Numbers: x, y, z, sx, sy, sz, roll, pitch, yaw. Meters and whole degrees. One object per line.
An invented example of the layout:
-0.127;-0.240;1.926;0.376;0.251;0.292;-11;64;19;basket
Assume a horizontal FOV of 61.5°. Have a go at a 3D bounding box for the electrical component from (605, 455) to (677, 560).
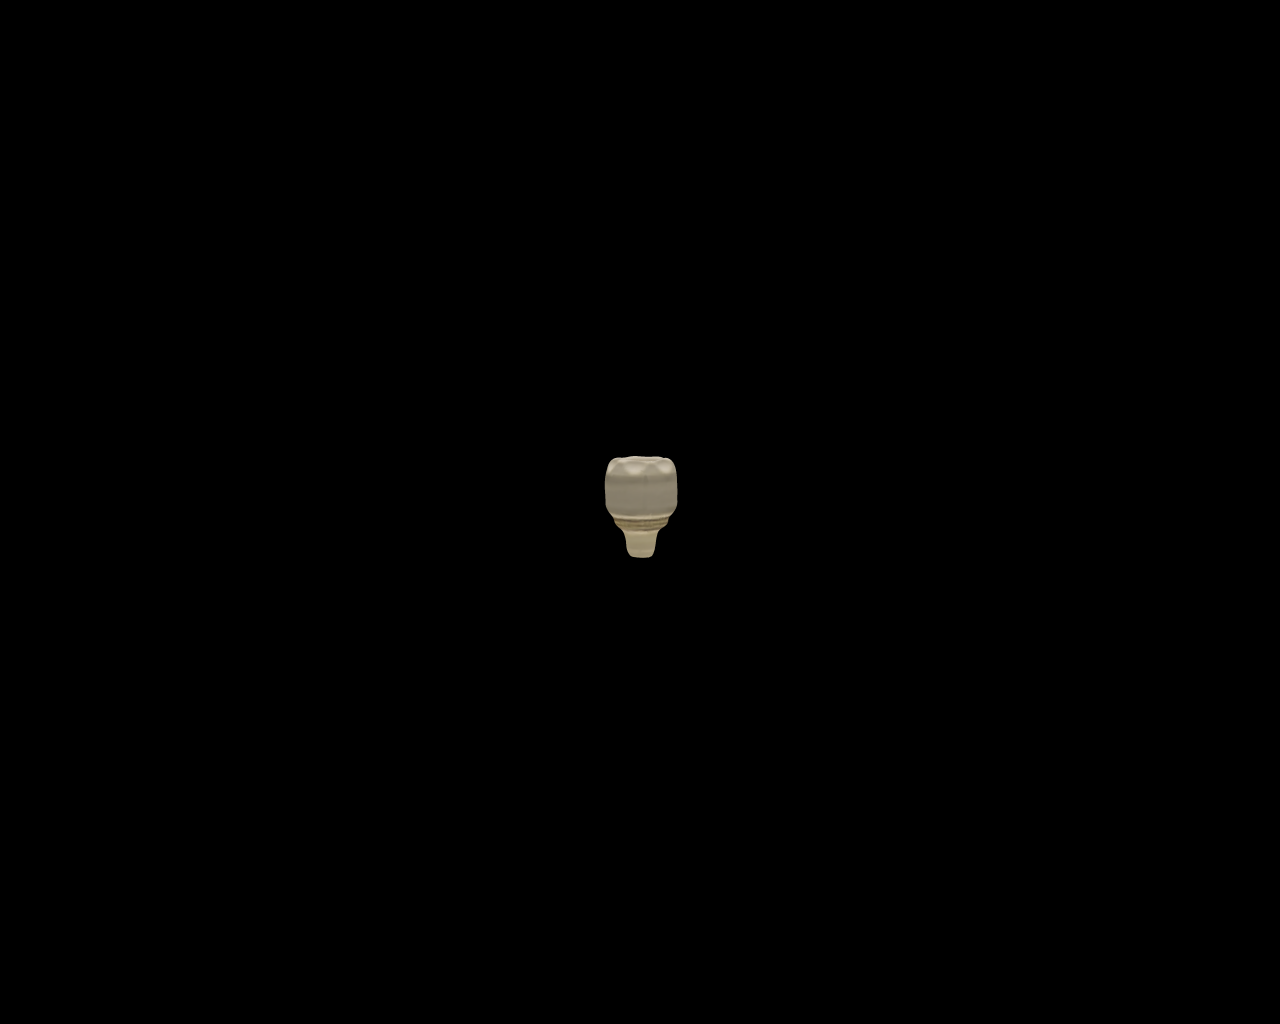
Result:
0.001;-0.003;0.650;0.043;0.062;0.043;0;7;0;electrical component
